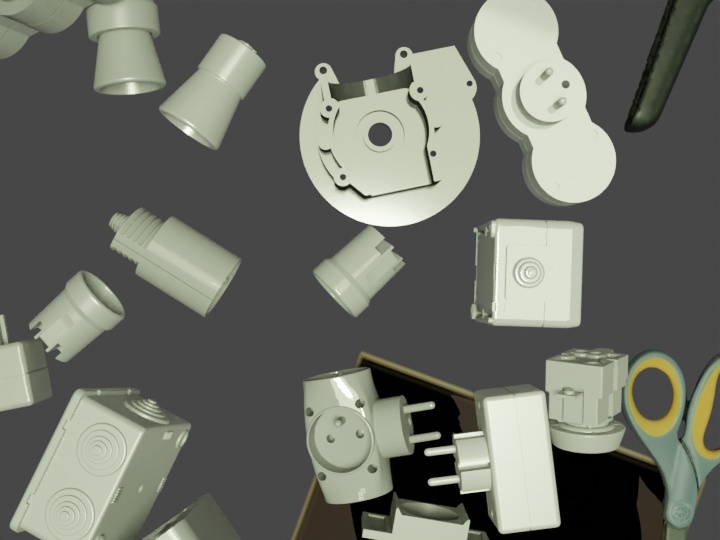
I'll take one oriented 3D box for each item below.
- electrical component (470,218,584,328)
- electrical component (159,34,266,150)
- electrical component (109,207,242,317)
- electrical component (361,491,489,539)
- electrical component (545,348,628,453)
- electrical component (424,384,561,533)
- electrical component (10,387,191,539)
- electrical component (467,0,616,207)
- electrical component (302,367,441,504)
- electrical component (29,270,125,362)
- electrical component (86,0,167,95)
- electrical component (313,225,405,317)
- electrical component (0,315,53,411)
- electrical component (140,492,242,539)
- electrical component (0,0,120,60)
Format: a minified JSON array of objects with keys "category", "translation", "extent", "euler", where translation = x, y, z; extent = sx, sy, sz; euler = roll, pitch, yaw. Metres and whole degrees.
[{"category":"electrical component","translation":[0.104,0.002,0.646],"extent":[0.061,0.096,0.061],"euler":[2,89,-2]},{"category":"electrical component","translation":[-0.089,-0.114,0.672],"extent":[0.044,0.044,0.065],"euler":[34,84,-1]},{"category":"electrical component","translation":[-0.119,-0.010,0.668],"extent":[0.081,0.043,0.043],"euler":[32,89,-1]},{"category":"electrical component","translation":[0.039,0.177,0.671],"extent":[0.081,0.042,0.063],"euler":[10,91,0]},{"category":"electrical component","translation":[0.141,0.081,0.668],"extent":[0.048,0.066,0.055],"euler":[5,99,33]},{"category":"electrical component","translation":[0.079,0.118,0.669],"extent":[0.076,0.047,0.083],"euler":[-7,90,-1]},{"category":"electrical component","translation":[-0.150,0.120,0.641],"extent":[0.048,0.100,0.099],"euler":[26,89,12]},{"category":"electrical component","translation":[0.113,-0.106,0.658],"extent":[0.052,0.074,0.138],"euler":[-24,90,-1]},{"category":"electrical component","translation":[0.010,0.099,0.665],"extent":[0.079,0.044,0.077],"euler":[-11,90,12]},{"category":"electrical component","translation":[-0.177,0.030,0.670],"extent":[0.046,0.040,0.040],"euler":[-41,90,5]},{"category":"electrical component","translation":[-0.146,-0.140,0.668],"extent":[0.045,0.045,0.055],"euler":[-6,90,-1]},{"category":"electrical component","translation":[0.000,0.000,0.673],"extent":[0.046,0.040,0.040],"euler":[-43,90,-6]},{"category":"electrical component","translation":[-0.235,0.050,0.664],"extent":[0.066,0.047,0.076],"euler":[-11,90,-1]},{"category":"electrical component","translation":[-0.110,0.183,0.633],"extent":[0.078,0.113,0.057],"euler":[-35,87,-1]},{"category":"electrical component","translation":[-0.202,-0.174,0.628],"extent":[0.138,0.074,0.052],"euler":[-19,76,23]}]
